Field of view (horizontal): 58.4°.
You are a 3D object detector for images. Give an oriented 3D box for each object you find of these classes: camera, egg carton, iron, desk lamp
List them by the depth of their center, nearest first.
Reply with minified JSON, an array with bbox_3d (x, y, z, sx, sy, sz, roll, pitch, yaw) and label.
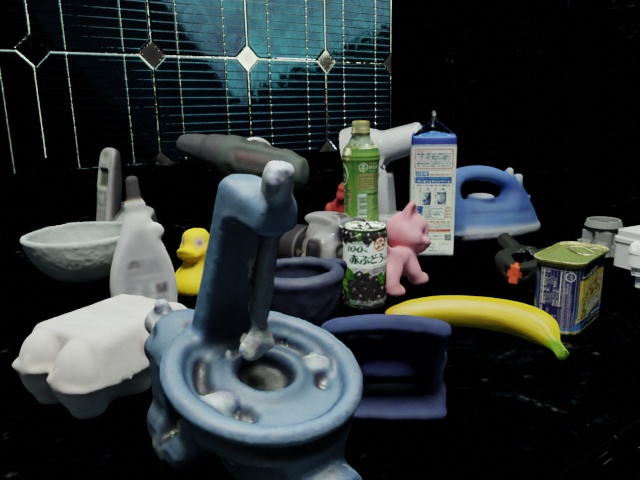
[{"bbox_3d":[-0.188,0.100,0.524,0.107,0.069,0.151,6,15,30],"label":"egg carton"},{"bbox_3d":[0.008,0.003,0.856,0.136,0.101,0.144,11,18,42],"label":"camera"},{"bbox_3d":[0.313,-0.079,1.092,0.259,0.141,0.118,-5,14,-17],"label":"iron"},{"bbox_3d":[0.144,-0.137,1.198,0.202,0.213,0.118,3,14,19],"label":"desk lamp"}]

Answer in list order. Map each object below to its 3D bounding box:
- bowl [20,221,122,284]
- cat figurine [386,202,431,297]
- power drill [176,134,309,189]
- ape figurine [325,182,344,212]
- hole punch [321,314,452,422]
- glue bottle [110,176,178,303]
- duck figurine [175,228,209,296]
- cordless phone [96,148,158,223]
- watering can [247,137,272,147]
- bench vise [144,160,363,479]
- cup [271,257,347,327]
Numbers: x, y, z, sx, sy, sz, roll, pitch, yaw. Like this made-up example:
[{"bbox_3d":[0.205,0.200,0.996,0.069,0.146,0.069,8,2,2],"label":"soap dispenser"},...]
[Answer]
[{"bbox_3d":[-0.356,0.022,0.865,0.167,0.075,0.167,-1,13,1],"label":"bowl"},{"bbox_3d":[0.112,0.005,0.799,0.067,0.118,0.128,8,16,35],"label":"cat figurine"},{"bbox_3d":[-0.131,-0.073,0.958,0.229,0.208,0.076,2,14,14],"label":"power drill"},{"bbox_3d":[0.053,-0.079,1.226,0.077,0.092,0.076,8,16,33],"label":"ape figurine"},{"bbox_3d":[0.053,0.093,0.486,0.108,0.091,0.101,0,13,4],"label":"hole punch"},{"bbox_3d":[-0.217,0.009,0.690,0.078,0.173,0.037,-8,15,-26],"label":"glue bottle"},{"bbox_3d":[-0.170,0.025,0.813,0.077,0.086,0.105,3,14,17],"label":"duck figurine"},{"bbox_3d":[-0.349,-0.066,1.001,0.147,0.185,0.094,10,17,40],"label":"cordless phone"},{"bbox_3d":[-0.133,-0.103,1.121,0.172,0.194,0.101,7,15,31],"label":"watering can"},{"bbox_3d":[-0.066,0.058,0.360,0.206,0.220,0.122,6,15,30],"label":"bench vise"},{"bbox_3d":[-0.013,0.070,0.584,0.091,0.095,0.118,10,17,39],"label":"cup"}]
